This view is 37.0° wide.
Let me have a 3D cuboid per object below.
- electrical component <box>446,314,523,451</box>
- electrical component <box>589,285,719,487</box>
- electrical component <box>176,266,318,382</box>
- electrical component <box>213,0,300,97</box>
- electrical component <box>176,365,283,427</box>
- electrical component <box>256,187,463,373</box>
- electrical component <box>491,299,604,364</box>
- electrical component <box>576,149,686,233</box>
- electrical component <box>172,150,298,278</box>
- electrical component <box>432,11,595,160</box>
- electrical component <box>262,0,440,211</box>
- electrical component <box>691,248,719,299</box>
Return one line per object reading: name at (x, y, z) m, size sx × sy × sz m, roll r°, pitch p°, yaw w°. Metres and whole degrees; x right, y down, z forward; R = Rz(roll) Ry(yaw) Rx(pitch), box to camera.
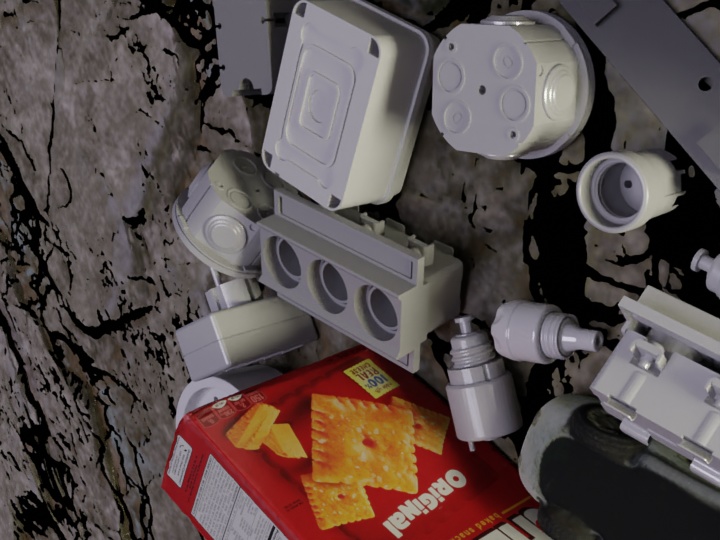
electrical component at (0.070, 0.065, 0.636) m, size 0.040 × 0.040 × 0.078 m, roll -11°, pitch 93°, yaw 45°
electrical component at (0.176, 0.066, 0.506) m, size 0.121 × 0.078 × 0.063 m, roll 30°, pitch 80°, yaw 36°
electrical component at (-0.084, 0.027, 0.746) m, size 0.047 × 0.083 × 0.075 m, roll -25°, pitch 83°, yaw 45°
electrical component at (-0.055, -0.158, 0.690) m, size 0.050 × 0.056 × 0.089 m, roll 6°, pitch 104°, yaw 43°
electrical component at (-0.076, 0.120, 0.777) m, size 0.108 × 0.060 × 0.108 m, roll 15°, pitch 112°, yaw 41°
electrical component at (0.000, 0.000, 0.666) m, size 0.121 × 0.063 × 0.078 m, roll 27°, pitch 130°, yaw 37°
electrical component at (0.106, 0.036, 0.599) m, size 0.061 × 0.035 × 0.035 m, roll 6°, pitch 105°, yaw 41°
electrical component at (0.138, -0.041, 0.540) m, size 0.040 × 0.046 × 0.040 m, roll 13°, pitch 109°, yaw 42°
electrical component at (-0.082, -0.038, 0.731) m, size 0.080 × 0.080 × 0.051 m, roll 55°, pitch 126°, yaw 19°
electrical component at (0.080, -0.098, 0.577) m, size 0.080 × 0.051 × 0.080 m, roll 13°, pitch 109°, yaw 42°
electrical component at (-0.006, -0.102, 0.655) m, size 0.078 × 0.057 × 0.113 m, roll 35°, pitch 123°, yaw 33°
electrical component at (0.193, 0.011, 0.504) m, size 0.078 × 0.040 × 0.040 m, roll 31°, pitch 121°, yaw 35°
